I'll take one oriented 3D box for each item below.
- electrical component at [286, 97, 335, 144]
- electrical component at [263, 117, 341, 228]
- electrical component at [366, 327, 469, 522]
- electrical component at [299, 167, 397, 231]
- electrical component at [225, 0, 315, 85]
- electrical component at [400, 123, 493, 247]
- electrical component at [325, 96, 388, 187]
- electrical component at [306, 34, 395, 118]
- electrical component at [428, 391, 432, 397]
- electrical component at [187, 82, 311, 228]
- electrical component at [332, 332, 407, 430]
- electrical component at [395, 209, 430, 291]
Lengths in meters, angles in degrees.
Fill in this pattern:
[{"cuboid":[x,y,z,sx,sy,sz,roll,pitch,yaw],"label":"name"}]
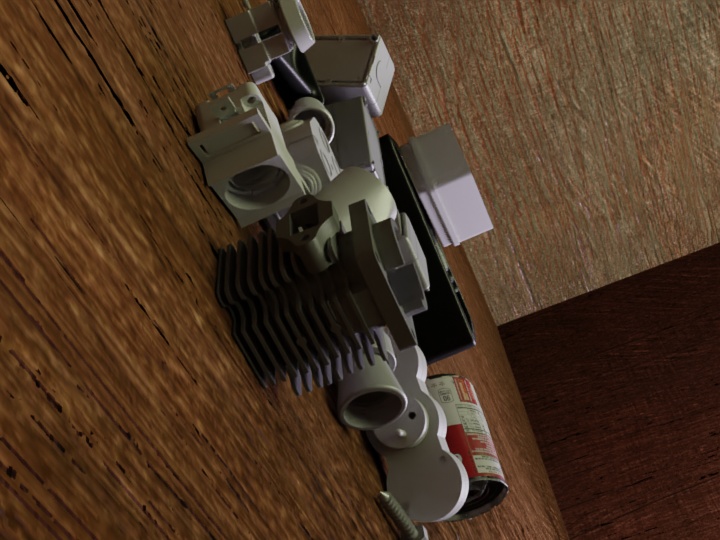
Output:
[{"cuboid":[-0.043,-0.124,0.907,0.046,0.040,0.040,-106,172,-67],"label":"electrical component"},{"cuboid":[-0.041,-0.058,0.698,0.080,0.051,0.080,-21,90,-82],"label":"electrical component"},{"cuboid":[0.029,0.105,0.738,0.074,0.052,0.138,44,25,-72],"label":"electrical component"},{"cuboid":[-0.026,-0.016,0.643,0.044,0.077,0.079,49,-29,-6],"label":"electrical component"},{"cuboid":[-0.068,-0.185,0.836,0.048,0.055,0.066,-84,151,-74],"label":"electrical component"},{"cuboid":[0.090,-0.086,1.122,0.113,0.057,0.078,59,11,-51],"label":"electrical component"},{"cuboid":[-0.012,-0.102,1.003,0.061,0.061,0.096,61,19,-58],"label":"electrical component"},{"cuboid":[-0.021,-0.187,1.050,0.061,0.096,0.061,56,44,-56],"label":"electrical component"},{"cuboid":[0.037,0.105,0.833,0.040,0.040,0.078,-95,162,-64],"label":"electrical component"},{"cuboid":[-0.063,-0.067,0.607,0.081,0.042,0.063,58,12,-55],"label":"electrical component"},{"cuboid":[0.003,0.067,0.687,0.045,0.045,0.055,60,11,-46],"label":"electrical component"},{"cuboid":[0.022,-0.009,0.956,0.096,0.062,0.061,-88,156,-71],"label":"electrical component"}]
